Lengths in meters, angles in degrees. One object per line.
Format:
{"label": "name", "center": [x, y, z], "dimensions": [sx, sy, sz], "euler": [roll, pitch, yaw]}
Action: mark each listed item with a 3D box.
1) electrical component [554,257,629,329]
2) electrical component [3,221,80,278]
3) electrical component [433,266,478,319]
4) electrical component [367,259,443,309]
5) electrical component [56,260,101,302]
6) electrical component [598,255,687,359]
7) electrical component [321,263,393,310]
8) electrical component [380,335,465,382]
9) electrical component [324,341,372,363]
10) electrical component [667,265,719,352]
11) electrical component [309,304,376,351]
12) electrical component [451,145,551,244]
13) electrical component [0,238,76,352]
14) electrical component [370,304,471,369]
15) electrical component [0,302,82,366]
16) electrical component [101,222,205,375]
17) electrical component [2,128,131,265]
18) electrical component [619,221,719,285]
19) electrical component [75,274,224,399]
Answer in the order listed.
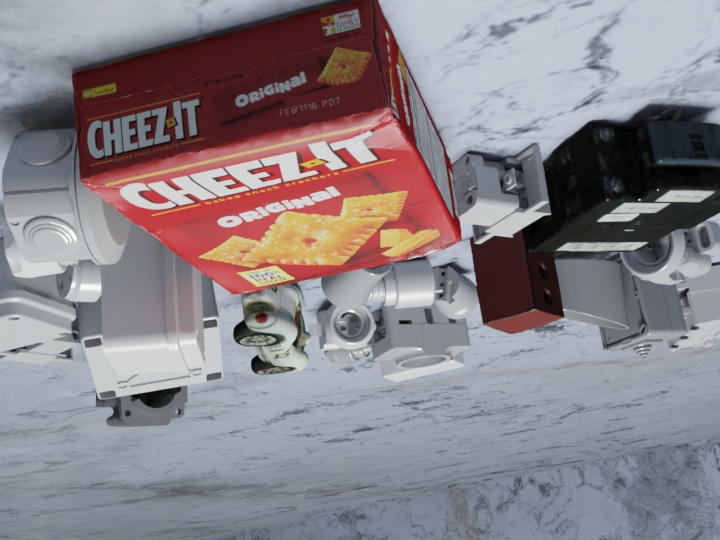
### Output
{"label": "electrical component", "center": [0.191, 0.022, 0.973], "dimensions": [0.099, 0.064, 0.099], "euler": [0, 172, 0]}
{"label": "electrical component", "center": [-0.199, -0.019, 0.707], "dimensions": [0.062, 0.043, 0.043], "euler": [-9, 163, -4]}
{"label": "electrical component", "center": [0.081, 0.019, 0.968], "dimensions": [0.040, 0.040, 0.046], "euler": [-15, 156, 21]}
{"label": "electrical component", "center": [0.029, 0.013, 0.921], "dimensions": [0.078, 0.040, 0.040], "euler": [-5, 162, -10]}
{"label": "electrical component", "center": [-0.186, 0.001, 0.776], "dimensions": [0.055, 0.045, 0.045], "euler": [4, 159, -33]}
{"label": "electrical component", "center": [0.263, 0.036, 1.009], "dimensions": [0.061, 0.096, 0.062], "euler": [1, 161, -32]}
{"label": "electrical component", "center": [0.000, 0.000, 0.867], "dimensions": [0.044, 0.044, 0.065], "euler": [0, 156, -25]}
{"label": "electrical component", "center": [0.058, 0.084, 1.146], "dimensions": [0.083, 0.047, 0.076], "euler": [-16, 161, 22]}
{"label": "electrical component", "center": [-0.005, 0.078, 1.108], "dimensions": [0.061, 0.035, 0.035], "euler": [-5, 166, 25]}
{"label": "electrical component", "center": [0.351, 0.042, 1.124], "dimensions": [0.079, 0.063, 0.121], "euler": [-8, 163, -1]}
{"label": "electrical component", "center": [-0.013, 0.053, 1.022], "dimensions": [0.066, 0.048, 0.055], "euler": [-4, 170, -13]}
{"label": "electrical component", "center": [0.090, -0.052, 0.741], "dimensions": [0.064, 0.042, 0.081], "euler": [4, 158, -29]}
{"label": "electrical component", "center": [-0.275, 0.024, 0.786], "dimensions": [0.113, 0.057, 0.078], "euler": [-14, 162, 17]}
{"label": "electrical component", "center": [0.059, 0.065, 1.073], "dimensions": [0.089, 0.055, 0.050], "euler": [1, 161, -26]}
{"label": "electrical component", "center": [-0.267, 0.050, 0.897], "dimensions": [0.064, 0.042, 0.081], "euler": [-21, 159, 33]}
{"label": "electrical component", "center": [-0.135, 0.007, 0.706], "dimensions": [0.057, 0.113, 0.078], "euler": [-4, 162, -5]}
{"label": "electrical component", "center": [-0.160, -0.042, 0.596], "dimensions": [0.051, 0.080, 0.080], "euler": [-4, 163, 3]}
{"label": "electrical component", "center": [0.253, -0.019, 0.897], "dimensions": [0.057, 0.058, 0.078], "euler": [5, 158, -45]}
{"label": "electrical component", "center": [-0.168, 0.051, 0.872], "dimensions": [0.109, 0.056, 0.108], "euler": [-9, 148, -10]}
